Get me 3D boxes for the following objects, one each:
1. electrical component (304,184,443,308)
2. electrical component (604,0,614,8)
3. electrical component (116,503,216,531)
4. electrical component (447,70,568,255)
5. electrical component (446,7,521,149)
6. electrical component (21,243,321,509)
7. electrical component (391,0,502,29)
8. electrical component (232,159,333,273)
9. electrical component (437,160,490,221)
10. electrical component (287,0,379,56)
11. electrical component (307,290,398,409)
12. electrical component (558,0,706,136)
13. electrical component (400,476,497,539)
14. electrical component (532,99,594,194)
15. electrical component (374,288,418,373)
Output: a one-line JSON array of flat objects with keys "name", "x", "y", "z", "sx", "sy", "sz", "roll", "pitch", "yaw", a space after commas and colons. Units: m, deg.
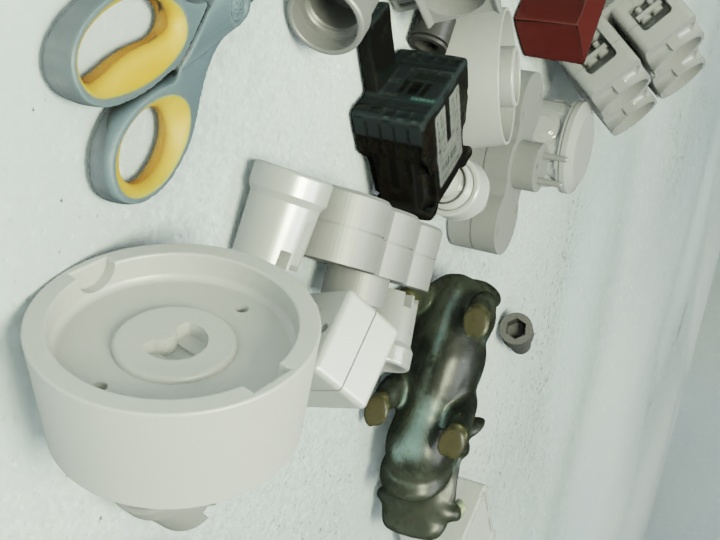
[{"name": "electrical component", "x": 0.000, "y": 0.000, "z": 0.606, "sx": 0.138, "sy": 0.052, "sz": 0.073, "roll": 18, "pitch": 86, "yaw": -67}, {"name": "electrical component", "x": 0.216, "y": -0.261, "z": 0.956, "sx": 0.100, "sy": 0.048, "sz": 0.099, "roll": -6, "pitch": 107, "yaw": -64}, {"name": "electrical component", "x": -0.086, "y": 0.095, "z": 0.480, "sx": 0.046, "sy": 0.040, "sz": 0.040, "roll": 67, "pitch": 42, "yaw": -62}, {"name": "electrical component", "x": 0.117, "y": -0.079, "z": 0.800, "sx": 0.052, "sy": 0.074, "sz": 0.138, "roll": 5, "pitch": 98, "yaw": -66}, {"name": "electrical component", "x": 0.073, "y": -0.127, "z": 0.717, "sx": 0.099, "sy": 0.064, "sz": 0.099, "roll": 2, "pitch": 90, "yaw": -75}, {"name": "electrical component", "x": -0.070, "y": 0.043, "z": 0.409, "sx": 0.108, "sy": 0.108, "sz": 0.060, "roll": -45, "pitch": 147, "yaw": -51}, {"name": "electrical component", "x": 0.040, "y": -0.193, "z": 0.576, "sx": 0.121, "sy": 0.079, "sz": 0.063, "roll": 49, "pitch": 36, "yaw": -62}, {"name": "electrical component", "x": -0.039, "y": -0.026, "z": 0.523, "sx": 0.040, "sy": 0.040, "sz": 0.046, "roll": 12, "pitch": 98, "yaw": -67}, {"name": "electrical component", "x": 0.060, "y": -0.057, "z": 0.722, "sx": 0.062, "sy": 0.043, "sz": 0.043, "roll": 13, "pitch": 90, "yaw": -66}, {"name": "electrical component", "x": -0.009, "y": -0.135, "z": 0.530, "sx": 0.040, "sy": 0.040, "sz": 0.046, "roll": 79, "pitch": 27, "yaw": -44}, {"name": "electrical component", "x": -0.034, "y": 0.030, "z": 0.541, "sx": 0.077, "sy": 0.066, "sz": 0.047, "roll": 42, "pitch": 60, "yaw": -31}, {"name": "electrical component", "x": 0.246, "y": -0.185, "z": 0.964, "sx": 0.105, "sy": 0.060, "sz": 0.186, "roll": -39, "pitch": 166, "yaw": 13}, {"name": "electrical component", "x": 0.068, "y": 0.212, "z": 0.862, "sx": 0.061, "sy": 0.061, "sz": 0.096, "roll": -60, "pitch": 151, "yaw": -34}, {"name": "electrical component", "x": 0.169, "y": -0.109, "z": 0.929, "sx": 0.080, "sy": 0.051, "sz": 0.080, "roll": -43, "pitch": 140, "yaw": -52}, {"name": "electrical component", "x": 0.016, "y": 0.038, "z": 0.680, "sx": 0.040, "sy": 0.040, "sz": 0.046, "roll": 44, "pitch": 55, "yaw": -63}]
